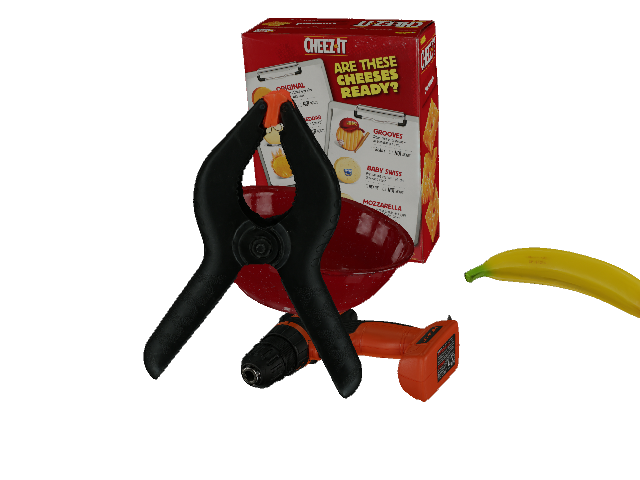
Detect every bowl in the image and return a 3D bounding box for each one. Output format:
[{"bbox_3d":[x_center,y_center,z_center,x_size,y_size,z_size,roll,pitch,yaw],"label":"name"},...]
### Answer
[{"bbox_3d":[-0.014,0.012,0.804,0.162,0.055,0.162,10,21,-4],"label":"bowl"}]

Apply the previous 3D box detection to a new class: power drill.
[{"bbox_3d":[0.034,0.112,1.085,0.188,0.057,0.184,9,24,28],"label":"power drill"}]

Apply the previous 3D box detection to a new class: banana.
[{"bbox_3d":[0.246,0.040,1.052,0.198,0.037,0.069,10,46,26],"label":"banana"}]

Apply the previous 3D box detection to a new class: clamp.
[{"bbox_3d":[-0.041,0.006,0.577,0.120,0.171,0.039,-4,10,-4],"label":"clamp"}]

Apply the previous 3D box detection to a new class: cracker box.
[{"bbox_3d":[0.023,-0.093,0.981,0.164,0.214,0.072,5,27,19],"label":"cracker box"}]
